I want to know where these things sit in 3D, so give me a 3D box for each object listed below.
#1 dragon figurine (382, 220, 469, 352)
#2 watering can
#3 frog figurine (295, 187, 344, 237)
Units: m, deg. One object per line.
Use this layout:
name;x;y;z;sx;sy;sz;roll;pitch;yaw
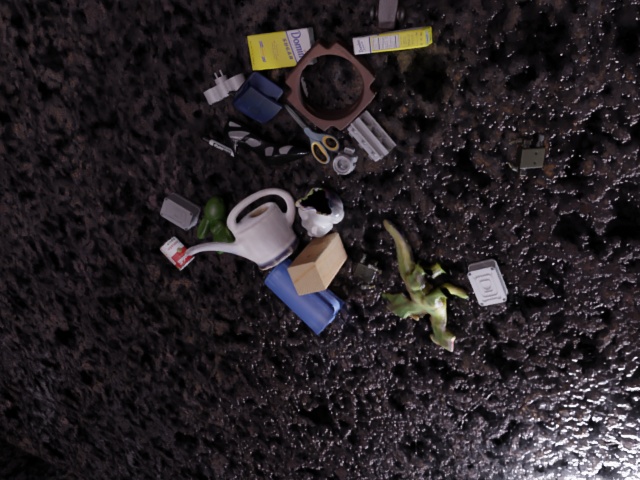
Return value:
dragon figurine;0.267;0.147;1.499;0.412;0.124;0.238;49;129;6
watering can;-0.204;-0.003;1.531;0.350;0.105;0.221;-38;112;-12
frog figurine;0.005;-0.076;1.511;0.137;0.125;0.156;1;150;12
